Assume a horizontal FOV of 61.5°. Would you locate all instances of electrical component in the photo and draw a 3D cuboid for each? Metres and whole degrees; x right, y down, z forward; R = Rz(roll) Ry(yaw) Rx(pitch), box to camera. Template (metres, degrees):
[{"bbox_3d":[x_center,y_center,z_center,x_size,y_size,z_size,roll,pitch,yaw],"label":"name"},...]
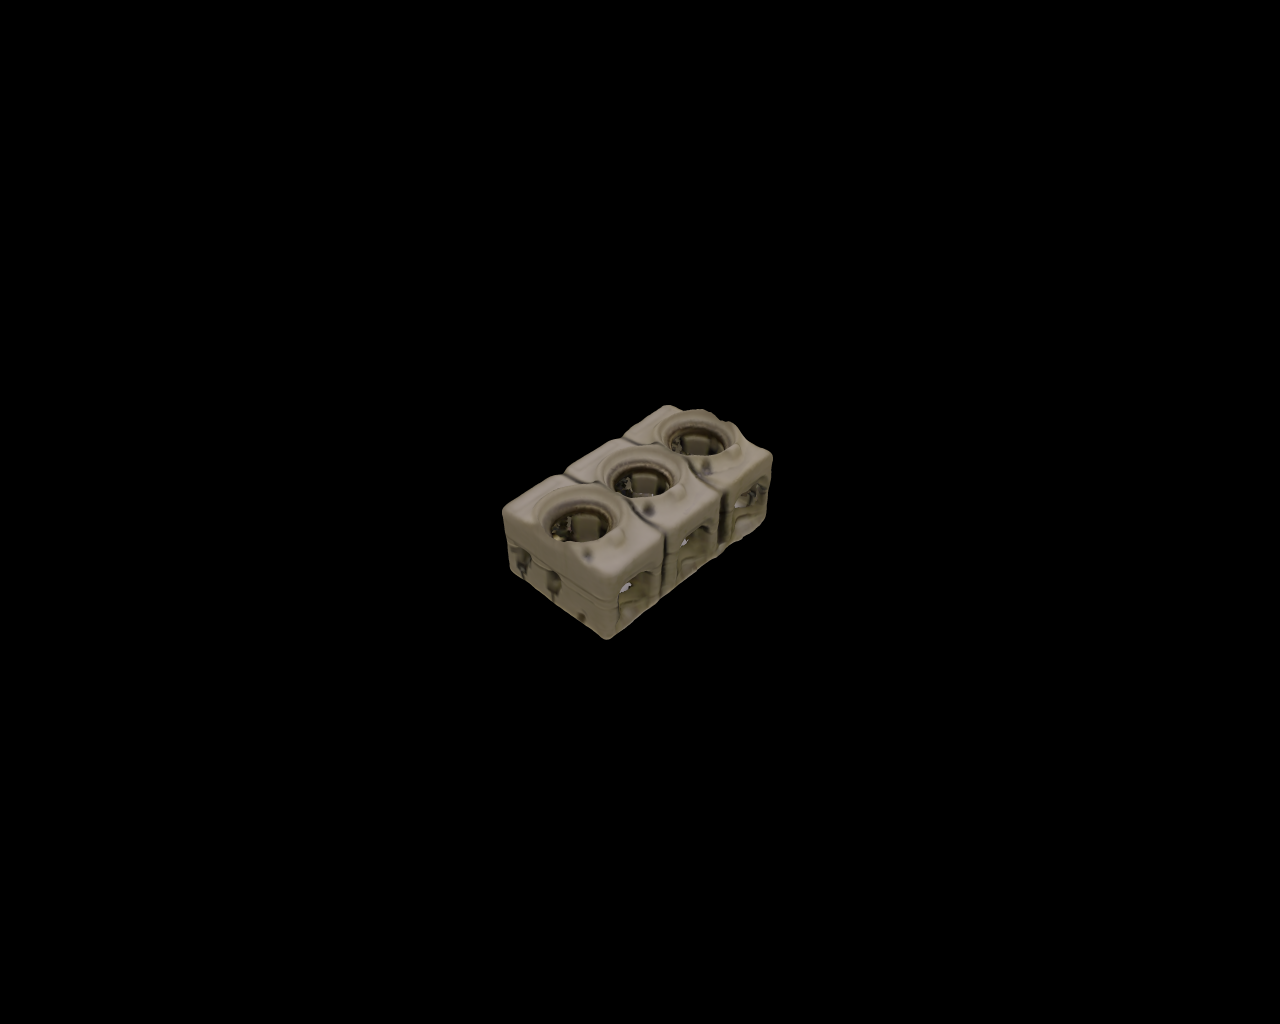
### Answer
[{"bbox_3d":[0.001,-0.003,0.650,0.089,0.061,0.150,31,49,31],"label":"electrical component"}]
